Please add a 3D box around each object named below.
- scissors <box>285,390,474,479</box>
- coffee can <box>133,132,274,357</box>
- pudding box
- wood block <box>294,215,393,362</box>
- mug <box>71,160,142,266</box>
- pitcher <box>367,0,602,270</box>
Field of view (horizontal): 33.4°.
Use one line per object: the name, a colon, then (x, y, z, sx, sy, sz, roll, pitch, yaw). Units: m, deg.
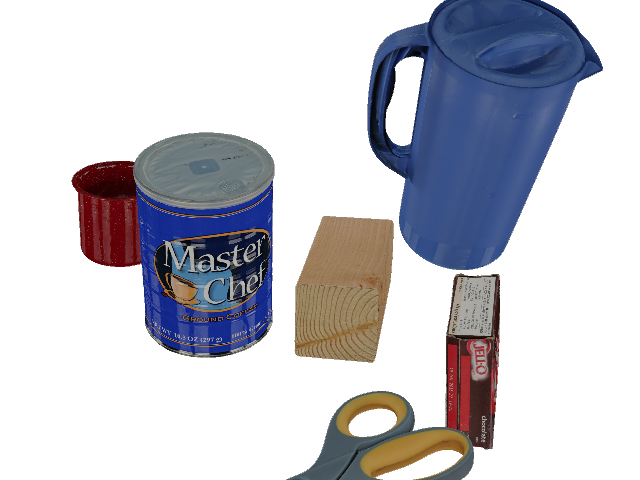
scissors: (-0.012, 0.131, 0.611, 0.201, 0.016, 0.096, -9, 30, -15)
coffee can: (-0.087, 0.003, 0.813, 0.103, 0.140, 0.103, 1, 34, -1)
pudding box: (0.113, 0.086, 0.788, 0.039, 0.090, 0.113, 2, 22, 8)
wood block: (0.031, 0.051, 1.234, 0.091, 0.090, 0.206, 4, 23, 7)
mug: (-0.205, -0.032, 1.097, 0.093, 0.081, 0.117, 1, 28, -7)
pitcher: (0.130, -0.090, 0.950, 0.149, 0.243, 0.144, 38, 52, 25)
